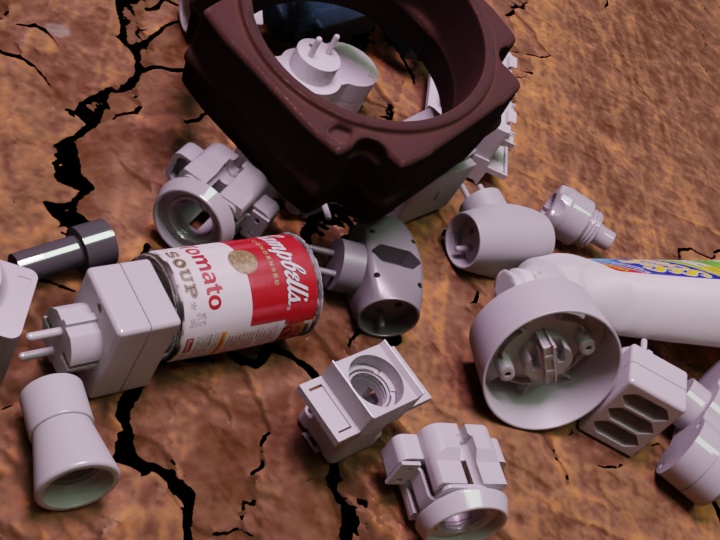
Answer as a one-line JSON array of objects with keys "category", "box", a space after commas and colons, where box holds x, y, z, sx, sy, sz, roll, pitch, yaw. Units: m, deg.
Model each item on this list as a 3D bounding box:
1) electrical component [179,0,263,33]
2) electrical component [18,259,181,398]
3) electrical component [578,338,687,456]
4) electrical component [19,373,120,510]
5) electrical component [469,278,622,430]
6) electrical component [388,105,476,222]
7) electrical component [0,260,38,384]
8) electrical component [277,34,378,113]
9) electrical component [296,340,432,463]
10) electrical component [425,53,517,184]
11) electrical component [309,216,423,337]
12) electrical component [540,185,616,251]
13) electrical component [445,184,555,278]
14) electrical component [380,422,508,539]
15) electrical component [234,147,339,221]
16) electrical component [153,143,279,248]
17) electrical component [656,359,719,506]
[{"category": "electrical component", "box": [-0.112, -0.210, 0.860, 0.055, 0.066, 0.048, -4, 89, -25]}, {"category": "electrical component", "box": [-0.152, 0.036, 0.600, 0.077, 0.065, 0.047, -11, 58, -39]}, {"category": "electrical component", "box": [0.200, 0.082, 0.784, 0.047, 0.065, 0.076, 29, 42, -7]}, {"category": "electrical component", "box": [-0.157, 0.088, 0.569, 0.044, 0.044, 0.065, -2, 48, -34]}, {"category": "electrical component", "box": [0.126, 0.056, 0.740, 0.099, 0.099, 0.064, 8, 42, -27]}, {"category": "electrical component", "box": [0.037, -0.074, 0.824, 0.061, 0.061, 0.096, 45, 43, 11]}, {"category": "electrical component", "box": [-0.226, 0.017, 0.577, 0.089, 0.055, 0.050, 19, 44, -17]}, {"category": "electrical component", "box": [-0.039, -0.155, 0.841, 0.138, 0.073, 0.052, -20, 64, -42]}, {"category": "electrical component", "box": [-0.002, 0.082, 0.655, 0.081, 0.063, 0.042, -18, 62, -42]}, {"category": "electrical component", "box": [0.099, -0.142, 0.926, 0.079, 0.063, 0.121, 23, 43, -13]}, {"category": "electrical component", "box": [0.000, 0.000, 0.747, 0.079, 0.043, 0.077, 14, 46, -22]}, {"category": "electrical component", "box": [0.184, -0.039, 0.902, 0.062, 0.043, 0.043, 31, 42, -6]}, {"category": "electrical component", "box": [0.103, -0.037, 0.846, 0.077, 0.044, 0.079, -2, 53, -34]}, {"category": "electrical component", "box": [0.056, 0.132, 0.653, 0.078, 0.058, 0.057, 7, 46, -28]}, {"category": "electrical component", "box": [-0.040, -0.065, 0.778, 0.083, 0.047, 0.075, 3, 49, -30]}, {"category": "electrical component", "box": [-0.100, -0.043, 0.713, 0.078, 0.058, 0.057, 36, 39, 0]}, {"category": "electrical component", "box": [0.252, 0.106, 0.805, 0.074, 0.052, 0.138, 40, 42, 5]}]
